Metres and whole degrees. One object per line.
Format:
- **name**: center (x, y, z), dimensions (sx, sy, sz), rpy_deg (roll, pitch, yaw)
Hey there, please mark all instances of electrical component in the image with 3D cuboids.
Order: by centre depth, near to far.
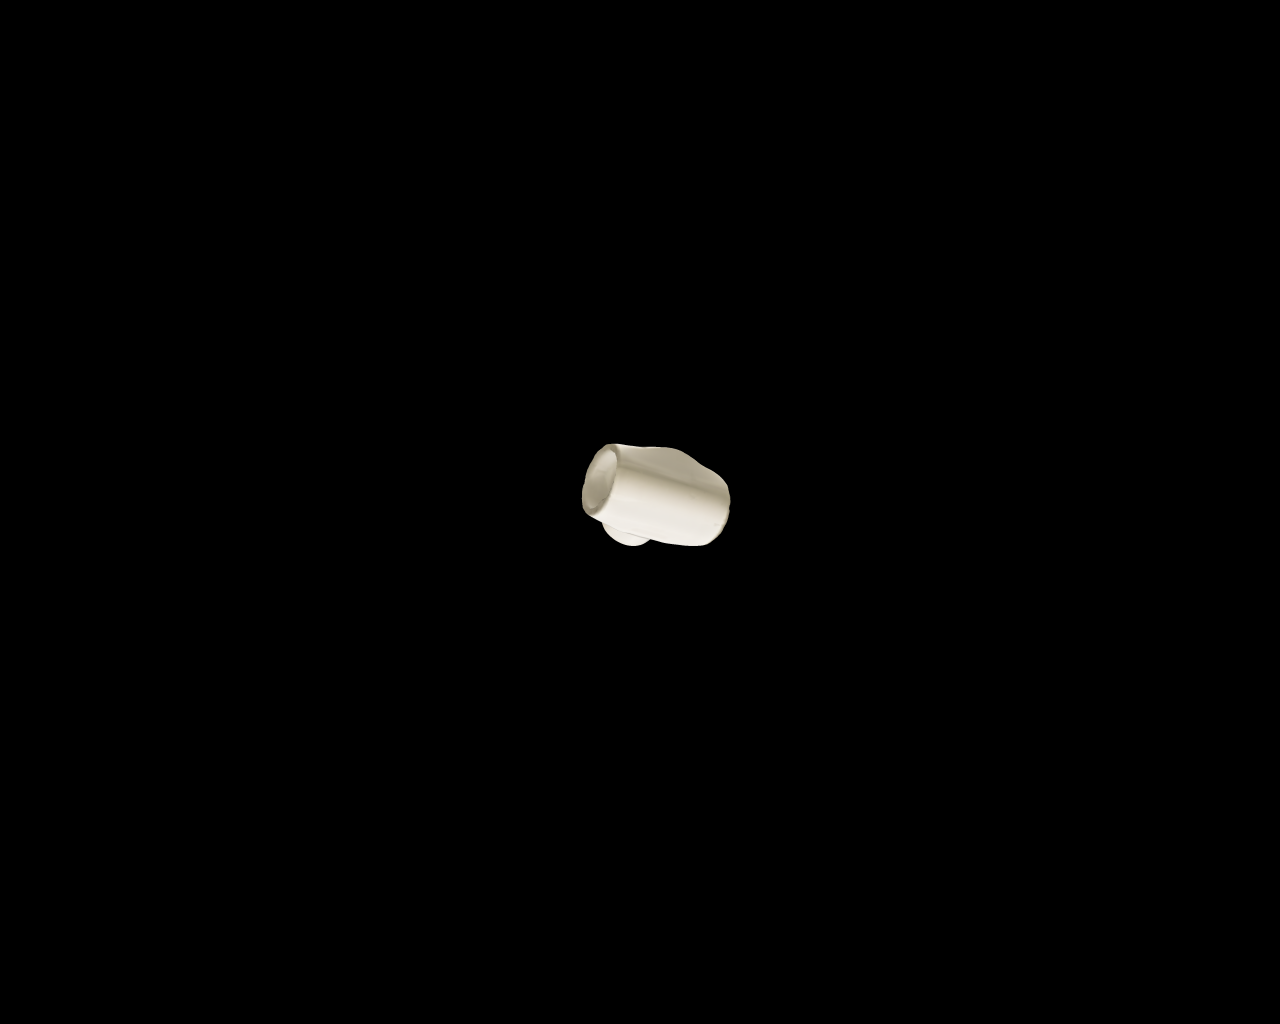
- **electrical component**: center (0.001, -0.003, 0.650), dimensions (0.077, 0.043, 0.079), rpy_deg (15, -32, -27)
